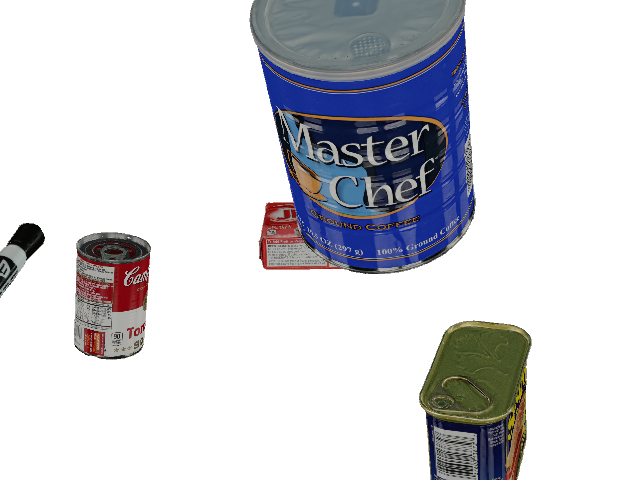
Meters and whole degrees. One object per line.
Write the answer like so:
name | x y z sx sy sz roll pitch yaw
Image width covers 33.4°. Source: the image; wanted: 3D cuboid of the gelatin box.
gelatin box | 0.000 -0.006 0.812 0.089 0.030 0.073 -1 22 2

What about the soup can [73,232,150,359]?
soup can | -0.196 0.052 1.000 0.068 0.102 0.068 6 21 -3

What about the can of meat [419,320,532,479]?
can of meat | 0.101 0.115 0.682 0.057 0.084 0.102 4 30 19

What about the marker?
marker | -0.203 0.027 0.656 0.020 0.020 0.121 0 35 18

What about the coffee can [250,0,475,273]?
coffee can | 0.027 -0.066 0.553 0.103 0.102 0.140 0 -42 11
